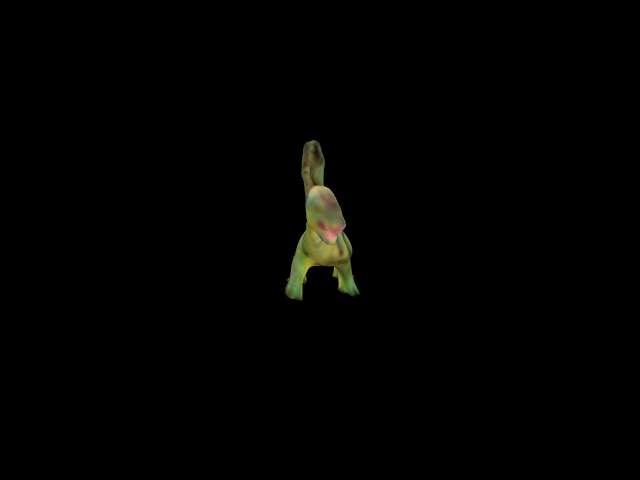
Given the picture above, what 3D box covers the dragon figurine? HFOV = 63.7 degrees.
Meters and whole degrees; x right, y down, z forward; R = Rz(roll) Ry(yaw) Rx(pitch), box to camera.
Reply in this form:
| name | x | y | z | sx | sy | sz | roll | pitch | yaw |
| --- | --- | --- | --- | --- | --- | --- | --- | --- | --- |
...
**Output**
| name | x | y | z | sx | sy | sz | roll | pitch | yaw |
| --- | --- | --- | --- | --- | --- | --- | --- | --- | --- |
| dragon figurine | 0.003 | -0.043 | 0.850 | 0.122 | 0.240 | 0.414 | -1 | 13 | -3 |
